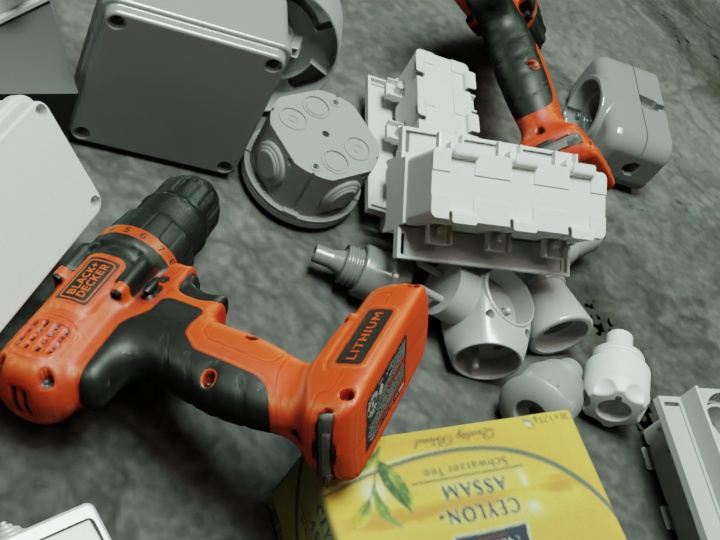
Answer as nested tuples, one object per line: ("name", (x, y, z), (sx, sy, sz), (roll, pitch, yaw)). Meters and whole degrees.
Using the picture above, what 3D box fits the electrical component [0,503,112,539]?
("electrical component", (-0.133, 0.147, 0.464), (0.062, 0.061, 0.096), (-19, 67, -37))

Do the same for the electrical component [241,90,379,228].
("electrical component", (-0.031, -0.071, 0.684), (0.080, 0.051, 0.080), (15, 52, -19))

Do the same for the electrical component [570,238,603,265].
("electrical component", (0.143, -0.023, 0.752), (0.046, 0.040, 0.040), (-19, 68, -42))

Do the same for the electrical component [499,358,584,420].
("electrical component", (0.118, 0.075, 0.664), (0.048, 0.048, 0.062), (45, 40, 8))

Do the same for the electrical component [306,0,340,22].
("electrical component", (-0.051, -0.196, 0.747), (0.080, 0.080, 0.051), (19, 55, -15))

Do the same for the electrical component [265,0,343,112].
("electrical component", (-0.061, -0.153, 0.699), (0.099, 0.099, 0.064), (25, 43, -11))

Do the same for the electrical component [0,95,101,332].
("electrical component", (-0.191, -0.026, 0.535), (0.057, 0.078, 0.113), (1, 43, 29))

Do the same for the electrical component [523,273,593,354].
("electrical component", (0.121, 0.017, 0.710), (0.044, 0.044, 0.065), (1, 52, -28))

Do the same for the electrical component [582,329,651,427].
("electrical component", (0.166, 0.067, 0.696), (0.043, 0.043, 0.062), (26, 47, -9))

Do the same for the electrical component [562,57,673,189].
("electrical component", (0.198, -0.116, 0.839), (0.059, 0.053, 0.095), (14, 52, -19))

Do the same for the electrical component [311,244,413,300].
("electrical component", (0.000, 0.000, 0.661), (0.061, 0.035, 0.035), (21, 50, -11))

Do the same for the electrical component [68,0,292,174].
("electrical component", (-0.109, -0.120, 0.640), (0.109, 0.108, 0.056), (12, 50, -21))

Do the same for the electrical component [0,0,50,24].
("electrical component", (-0.217, -0.186, 0.598), (0.100, 0.048, 0.100), (42, 48, 5))

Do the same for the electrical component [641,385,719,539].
("electrical component", (0.223, 0.140, 0.659), (0.079, 0.063, 0.121), (6, 55, -25))

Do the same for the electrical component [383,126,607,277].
("electrical component", (0.083, -0.041, 0.646), (0.121, 0.063, 0.078), (6, 83, -24))

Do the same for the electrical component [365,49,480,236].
("electrical component", (0.046, -0.085, 0.728), (0.079, 0.063, 0.121), (15, 52, -19))

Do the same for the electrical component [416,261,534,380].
("electrical component", (0.065, 0.018, 0.669), (0.079, 0.044, 0.077), (27, 47, -29))
